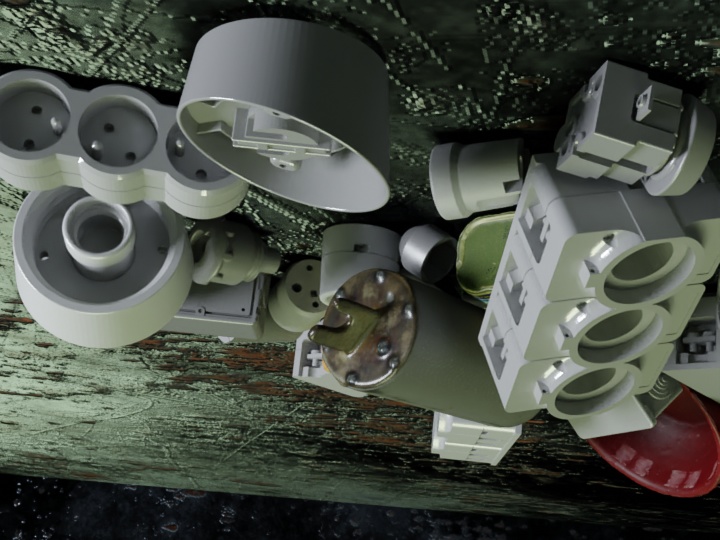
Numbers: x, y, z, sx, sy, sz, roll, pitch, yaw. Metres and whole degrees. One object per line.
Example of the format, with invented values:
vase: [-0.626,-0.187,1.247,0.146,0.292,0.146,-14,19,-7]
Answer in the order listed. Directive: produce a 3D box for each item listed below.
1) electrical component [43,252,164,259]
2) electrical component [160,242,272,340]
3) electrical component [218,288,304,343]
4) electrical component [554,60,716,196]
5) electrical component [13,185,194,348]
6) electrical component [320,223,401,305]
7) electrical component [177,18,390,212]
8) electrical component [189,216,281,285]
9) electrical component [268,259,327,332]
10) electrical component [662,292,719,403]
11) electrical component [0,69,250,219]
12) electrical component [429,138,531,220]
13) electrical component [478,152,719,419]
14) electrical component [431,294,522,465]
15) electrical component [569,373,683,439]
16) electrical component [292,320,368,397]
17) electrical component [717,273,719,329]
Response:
electrical component: [-0.169,-0.012,0.721,0.096,0.061,0.061,1,162,16]
electrical component: [-0.115,0.013,0.780,0.096,0.061,0.061,6,163,2]
electrical component: [-0.085,0.035,0.841,0.043,0.043,0.081,-9,172,41]
electrical component: [0.126,-0.061,0.488,0.055,0.048,0.066,16,162,-7]
electrical component: [-0.154,-0.014,0.641,0.108,0.108,0.060,8,157,-6]
electrical component: [0.000,0.000,0.724,0.055,0.047,0.055,6,163,2]
electrical component: [-0.033,-0.068,0.487,0.099,0.064,0.099,6,163,2]
electrical component: [-0.083,-0.011,0.726,0.062,0.048,0.048,11,163,-38]
electrical component: [-0.042,0.019,0.804,0.045,0.045,0.055,10,162,-13]
electrical component: [0.312,0.064,0.799,0.105,0.060,0.186,-8,158,38]
electrical component: [-0.126,-0.059,0.569,0.138,0.052,0.073,9,163,-8]
electrical component: [0.064,-0.049,0.561,0.046,0.040,0.040,-7,159,22]
electrical component: [0.125,0.011,0.564,0.089,0.061,0.150,-6,141,-12]
electrical component: [0.097,0.096,0.901,0.060,0.105,0.186,5,163,3]
electrical component: [0.189,0.078,0.834,0.048,0.099,0.100,-36,-176,-30]
electrical component: [-0.011,0.076,0.956,0.050,0.055,0.089,-9,158,39]
electrical component: [0.263,0.005,0.638,0.074,0.052,0.138,4,163,8]
